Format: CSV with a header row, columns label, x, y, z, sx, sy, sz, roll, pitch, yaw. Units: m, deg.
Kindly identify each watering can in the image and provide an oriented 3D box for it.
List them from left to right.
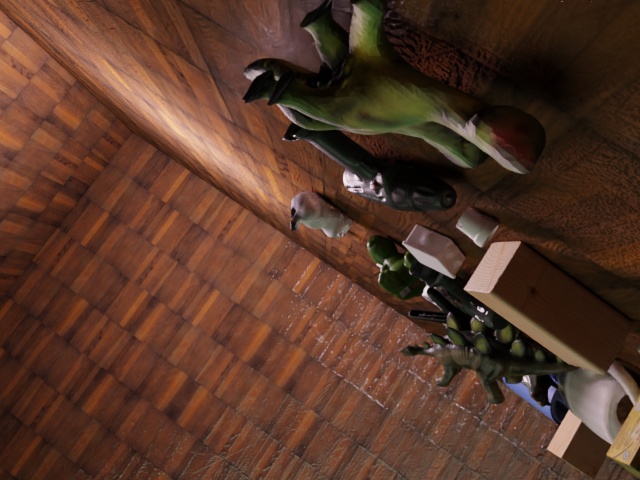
label,x,y,z,sx,sy,sz,roll,pitch,yaw
watering can,0.600,0.376,1.040,0.225,0.104,0.345,-142,29,-78

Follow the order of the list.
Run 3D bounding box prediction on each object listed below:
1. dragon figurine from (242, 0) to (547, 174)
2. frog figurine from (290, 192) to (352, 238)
label,x,y,z,sx,sy,sz,roll,pitch,yaw
dragon figurine,0.062,-0.127,0.522,0.241,0.122,0.415,28,-175,-23
frog figurine,0.004,-0.068,1.354,0.159,0.125,0.135,-2,161,0
